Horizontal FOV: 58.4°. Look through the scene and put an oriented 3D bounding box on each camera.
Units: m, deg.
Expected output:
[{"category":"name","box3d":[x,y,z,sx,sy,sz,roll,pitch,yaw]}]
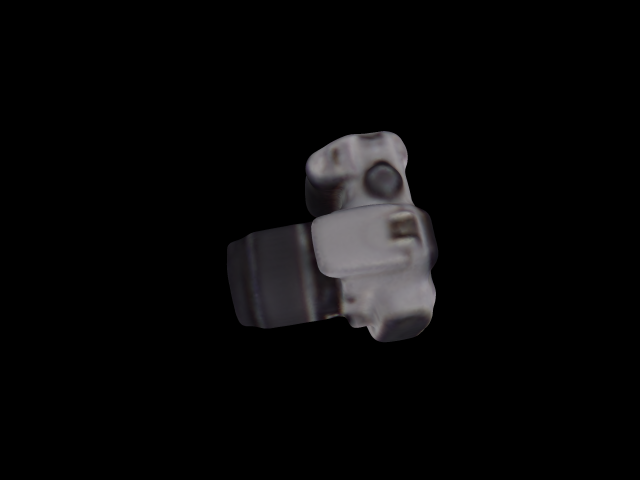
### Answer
[{"category":"camera","box3d":[0.004,0.001,0.400,0.137,0.101,0.143,-10,70,-3]}]
